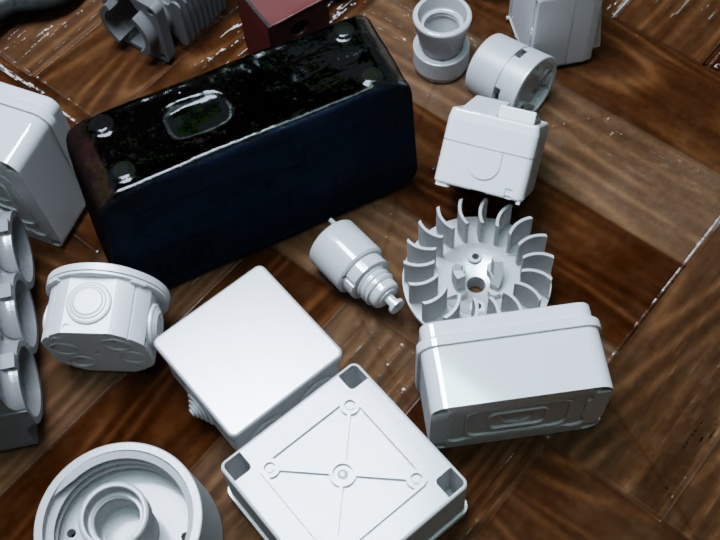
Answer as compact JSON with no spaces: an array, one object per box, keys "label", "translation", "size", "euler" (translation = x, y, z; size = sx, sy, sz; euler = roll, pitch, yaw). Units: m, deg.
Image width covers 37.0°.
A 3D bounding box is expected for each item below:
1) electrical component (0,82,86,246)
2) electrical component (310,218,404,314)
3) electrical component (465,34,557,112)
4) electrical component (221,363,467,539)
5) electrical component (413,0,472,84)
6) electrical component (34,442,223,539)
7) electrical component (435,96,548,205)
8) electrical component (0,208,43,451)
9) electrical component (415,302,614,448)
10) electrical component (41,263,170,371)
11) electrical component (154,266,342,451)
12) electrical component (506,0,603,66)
[{"label":"electrical component","translation":[-0.240,-0.075,0.750],"size":[0.078,0.113,0.057],"euler":[18,65,13]},{"label":"electrical component","translation":[0.000,0.000,0.735],"size":[0.040,0.040,0.078],"euler":[-37,64,-18]},{"label":"electrical component","translation":[0.113,-0.145,0.809],"size":[0.047,0.055,0.055],"euler":[35,67,25]},{"label":"electrical component","translation":[-0.009,0.132,0.648],"size":[0.109,0.056,0.108],"euler":[-36,64,-17]},{"label":"electrical component","translation":[0.063,-0.177,0.829],"size":[0.045,0.055,0.045],"euler":[-1,59,2]},{"label":"electrical component","translation":[-0.140,0.155,0.638],"size":[0.108,0.060,0.108],"euler":[-1,60,2]},{"label":"electrical component","translation":[0.095,-0.087,0.754],"size":[0.062,0.096,0.061],"euler":[15,103,11]},{"label":"electrical component","translation":[-0.248,0.034,0.699],"size":[0.062,0.089,0.150],"euler":[-11,59,-4]},{"label":"electrical component","translation":[0.093,0.066,0.670],"size":[0.113,0.078,0.057],"euler":[-8,62,-2]},{"label":"electrical component","translation":[-0.167,0.031,0.703],"size":[0.080,0.080,0.051],"euler":[2,64,4]},{"label":"electrical component","translation":[-0.070,0.060,0.698],"size":[0.100,0.048,0.099],"euler":[-37,64,-17]},{"label":"electrical component","translation":[0.152,-0.208,0.819],"size":[0.061,0.096,0.061],"euler":[-11,59,-4]}]
